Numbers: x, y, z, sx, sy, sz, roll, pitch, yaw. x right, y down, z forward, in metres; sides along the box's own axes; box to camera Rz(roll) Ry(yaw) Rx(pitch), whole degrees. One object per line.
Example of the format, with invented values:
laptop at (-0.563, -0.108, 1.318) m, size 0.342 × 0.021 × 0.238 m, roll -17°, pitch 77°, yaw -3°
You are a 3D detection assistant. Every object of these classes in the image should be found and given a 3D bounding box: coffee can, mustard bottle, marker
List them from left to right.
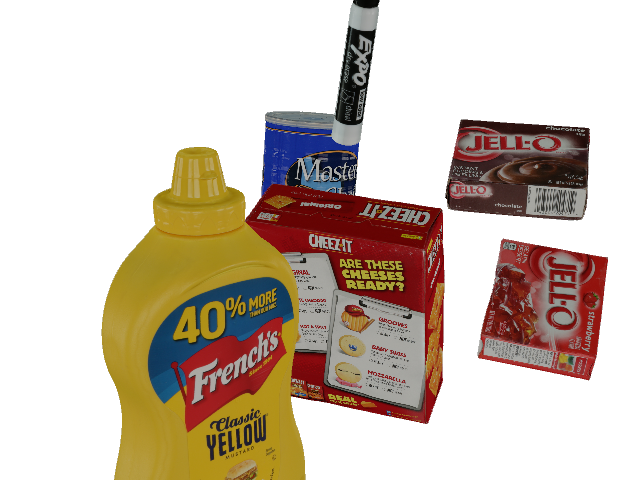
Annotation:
mustard bottle at (-0.053, 0.052, 0.496) m, size 0.096 × 0.192 × 0.058 m, roll -14°, pitch 22°, yaw -35°
coffee can at (-0.012, -0.063, 1.140) m, size 0.103 × 0.140 × 0.103 m, roll 4°, pitch 12°, yaw -1°
marker at (0.023, -0.114, 0.648) m, size 0.020 × 0.121 × 0.020 m, roll 5°, pitch 35°, yaw -4°

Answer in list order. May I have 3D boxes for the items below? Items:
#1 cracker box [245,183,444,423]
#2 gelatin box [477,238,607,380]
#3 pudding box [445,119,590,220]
cracker box at (0.028, 0.059, 0.980) m, size 0.164 × 0.214 × 0.072 m, roll 9°, pitch 40°, yaw 18°
gelatin box at (0.148, 0.043, 0.705) m, size 0.073 × 0.089 × 0.030 m, roll 11°, pitch -41°, yaw 12°
pudding box at (0.166, -0.061, 0.892) m, size 0.113 × 0.039 × 0.090 m, roll 7°, pitch 41°, yaw 10°
